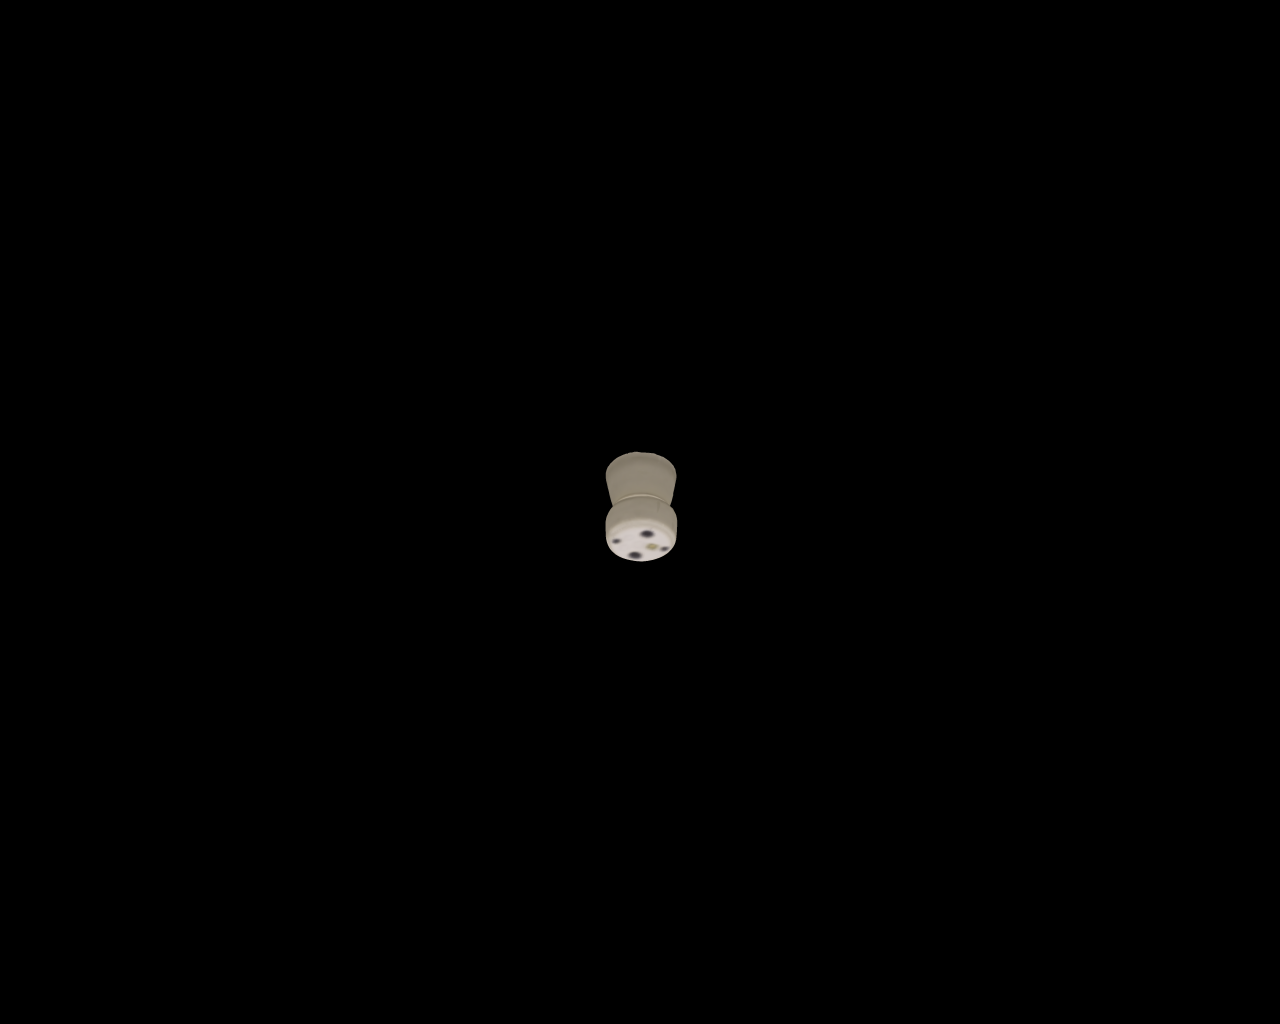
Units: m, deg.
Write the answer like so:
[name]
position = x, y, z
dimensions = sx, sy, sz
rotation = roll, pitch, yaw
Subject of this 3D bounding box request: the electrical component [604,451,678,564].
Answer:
[electrical component]
position = 0.001, -0.003, 0.650
dimensions = 0.045, 0.055, 0.044
rotation = 0, -37, 0
